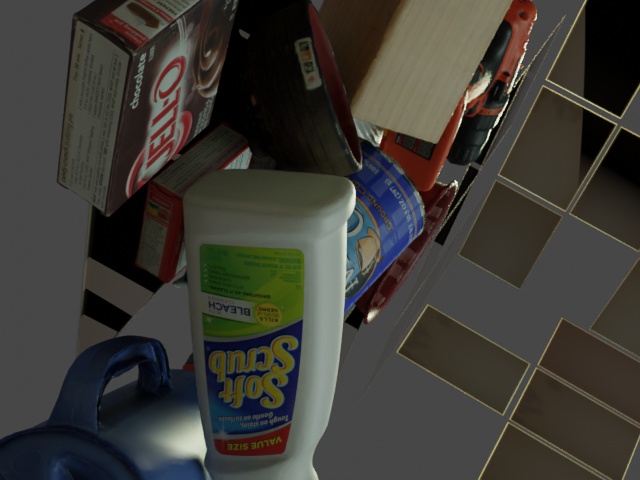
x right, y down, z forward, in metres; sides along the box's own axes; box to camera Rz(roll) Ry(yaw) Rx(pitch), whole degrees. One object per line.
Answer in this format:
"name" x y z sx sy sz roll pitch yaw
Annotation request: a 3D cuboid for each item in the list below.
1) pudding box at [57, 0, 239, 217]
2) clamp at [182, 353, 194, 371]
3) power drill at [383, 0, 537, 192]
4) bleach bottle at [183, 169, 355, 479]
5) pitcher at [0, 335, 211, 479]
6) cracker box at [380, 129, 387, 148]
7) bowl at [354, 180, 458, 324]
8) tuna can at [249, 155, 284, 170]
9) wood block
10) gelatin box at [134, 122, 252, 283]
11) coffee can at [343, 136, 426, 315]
"pudding box" -0.083 -0.078 0.515 0.089 0.039 0.114 -51 167 -40
"clamp" -0.101 0.162 0.989 0.171 0.039 0.120 79 -1 -70
"power drill" 0.122 -0.117 0.960 0.187 0.057 0.185 -45 156 -48
"bleach bottle" -0.028 0.084 0.669 0.068 0.103 0.251 -51 143 -61
"pitcher" -0.130 0.153 0.724 0.149 0.145 0.242 -38 178 12
"cracker box" 0.063 -0.111 1.046 0.214 0.072 0.164 -61 168 13
"bowl" 0.066 -0.001 1.020 0.162 0.055 0.162 -54 168 -17
"tuna can" -0.023 -0.082 0.809 0.086 0.034 0.086 -57 169 -17
"wood block" 0.075 -0.185 0.749 0.090 0.091 0.206 12 113 -36
"gelatin box" -0.082 -0.026 0.695 0.089 0.030 0.073 -49 163 -46
"coffee can" -0.006 0.005 0.767 0.140 0.103 0.103 -45 164 -27
